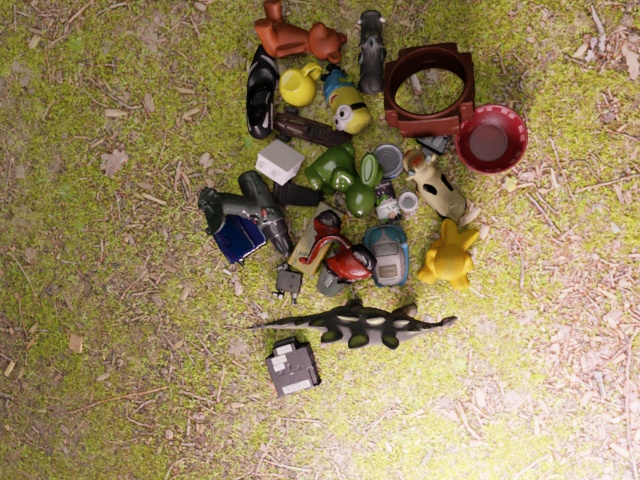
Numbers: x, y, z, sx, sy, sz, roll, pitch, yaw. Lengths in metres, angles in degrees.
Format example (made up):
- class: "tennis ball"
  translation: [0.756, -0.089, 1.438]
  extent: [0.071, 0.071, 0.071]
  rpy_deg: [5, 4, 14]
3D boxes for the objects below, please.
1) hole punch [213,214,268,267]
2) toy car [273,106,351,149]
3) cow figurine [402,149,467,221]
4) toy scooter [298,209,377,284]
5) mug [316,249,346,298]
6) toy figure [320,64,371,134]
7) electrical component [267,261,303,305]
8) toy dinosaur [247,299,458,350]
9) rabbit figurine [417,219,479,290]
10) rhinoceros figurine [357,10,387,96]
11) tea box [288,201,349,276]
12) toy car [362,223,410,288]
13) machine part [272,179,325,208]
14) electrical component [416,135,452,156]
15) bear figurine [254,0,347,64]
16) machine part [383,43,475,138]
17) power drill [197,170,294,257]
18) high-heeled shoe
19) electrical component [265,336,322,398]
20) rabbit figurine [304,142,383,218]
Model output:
- class: "hole punch"
  translation: [-0.210, -0.008, 1.344]
  extent: [0.116, 0.092, 0.142]
  rpy_deg: [-34, 89, 13]
- class: "toy car"
  translation: [-0.022, -0.268, 1.323]
  extent: [0.202, 0.053, 0.089]
  rpy_deg: [20, 98, 8]
- class: "cow figurine"
  translation: [0.260, -0.126, 1.236]
  extent: [0.085, 0.127, 0.195]
  rpy_deg: [-39, 87, 6]
- class: "toy scooter"
  translation: [0.030, 0.035, 1.208]
  extent: [0.135, 0.075, 0.184]
  rpy_deg: [-44, 80, 9]
- class: "mug"
  translation: [0.036, 0.089, 1.294]
  extent: [0.081, 0.109, 0.107]
  rpy_deg: [32, 109, 4]
- class: "toy figure"
  translation: [0.060, -0.335, 1.277]
  extent: [0.089, 0.082, 0.180]
  rpy_deg: [-13, 64, -9]
- class: "electrical component"
  translation: [-0.085, 0.105, 1.342]
  extent: [0.078, 0.045, 0.102]
  rpy_deg: [17, 94, 11]
- class: "toy dinosaur"
  translation: [0.079, 0.194, 1.238]
  extent: [0.472, 0.198, 0.105]
  rpy_deg: [-4, 87, 9]
- class: "rabbit figurine"
  translation: [0.299, 0.041, 1.209]
  extent: [0.122, 0.173, 0.162]
  rpy_deg: [24, 99, 13]
- class: "rhinoceros figurine"
  translation: [0.118, -0.437, 1.265]
  extent: [0.073, 0.112, 0.190]
  rpy_deg: [2, 99, 12]
- class: "tea box"
  translation: [-0.003, -0.004, 1.300]
  extent: [0.068, 0.098, 0.169]
  rpy_deg: [29, 97, 9]
- class: "toy car"
  translation: [0.155, 0.049, 1.255]
  extent: [0.109, 0.103, 0.161]
  rpy_deg: [-5, 108, 10]
- class: "machine part"
  translation: [-0.056, -0.114, 1.337]
  extent: [0.139, 0.039, 0.084]
  rpy_deg: [15, 89, 13]
- class: "electrical component"
  translation: [0.265, -0.232, 1.273]
  extent: [0.075, 0.048, 0.119]
  rpy_deg: [34, 95, 8]
- class: "bear figurine"
  translation: [-0.041, -0.491, 1.284]
  extent: [0.196, 0.131, 0.120]
  rpy_deg: [7, 59, 17]
- class: "machine part"
  translation: [0.248, -0.340, 1.222]
  extent: [0.202, 0.087, 0.201]
  rpy_deg: [-2, 72, 18]
- class: "power drill"
  translation: [-0.171, -0.057, 1.263]
  extent: [0.086, 0.207, 0.232]
  rpy_deg: [-36, 70, 45]
- class: "high-heeled shoe"
  translation: [-0.150, -0.363, 1.296]
  extent: [0.086, 0.145, 0.248]
  rpy_deg: [-6, 92, 10]
- class: "electrical component"
  translation: [-0.069, 0.311, 1.337]
  extent: [0.115, 0.058, 0.134]
  rpy_deg: [-18, 87, 8]
- class: "rabbit figurine"
  translation: [0.076, -0.133, 1.258]
  extent: [0.159, 0.121, 0.170]
  rpy_deg: [-39, 70, 7]
